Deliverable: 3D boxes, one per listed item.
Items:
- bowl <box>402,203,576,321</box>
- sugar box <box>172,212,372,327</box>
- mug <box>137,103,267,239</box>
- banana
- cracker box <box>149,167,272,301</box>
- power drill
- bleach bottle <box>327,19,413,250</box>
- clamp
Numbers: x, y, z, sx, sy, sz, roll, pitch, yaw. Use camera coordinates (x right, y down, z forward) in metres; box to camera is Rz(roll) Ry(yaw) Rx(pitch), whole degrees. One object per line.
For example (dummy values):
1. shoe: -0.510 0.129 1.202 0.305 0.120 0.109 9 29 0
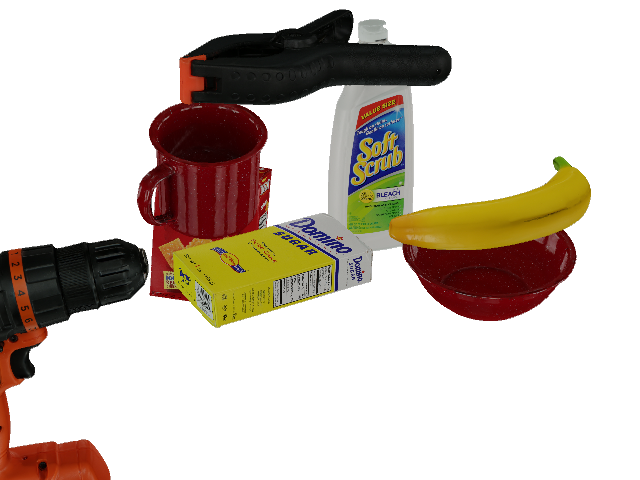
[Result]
1. bowl: 0.158 0.028 1.013 0.162 0.055 0.162 -1 33 0
2. sugar box: -0.046 0.025 1.050 0.176 0.048 0.093 -18 36 -26
3. mug: -0.099 -0.050 0.857 0.093 0.081 0.117 31 46 27
4. banana: 0.144 -0.021 0.806 0.197 0.037 0.070 -18 23 -35
5. cracker box: -0.168 -0.011 1.620 0.164 0.214 0.072 9 18 8
6. power drill: -0.192 0.093 0.698 0.184 0.188 0.057 -11 26 -8
7. bleach bottle: 0.051 -0.113 1.167 0.102 0.251 0.068 -7 25 -9
8. clamp: -0.016 -0.118 0.683 0.171 0.039 0.120 -8 23 -24
